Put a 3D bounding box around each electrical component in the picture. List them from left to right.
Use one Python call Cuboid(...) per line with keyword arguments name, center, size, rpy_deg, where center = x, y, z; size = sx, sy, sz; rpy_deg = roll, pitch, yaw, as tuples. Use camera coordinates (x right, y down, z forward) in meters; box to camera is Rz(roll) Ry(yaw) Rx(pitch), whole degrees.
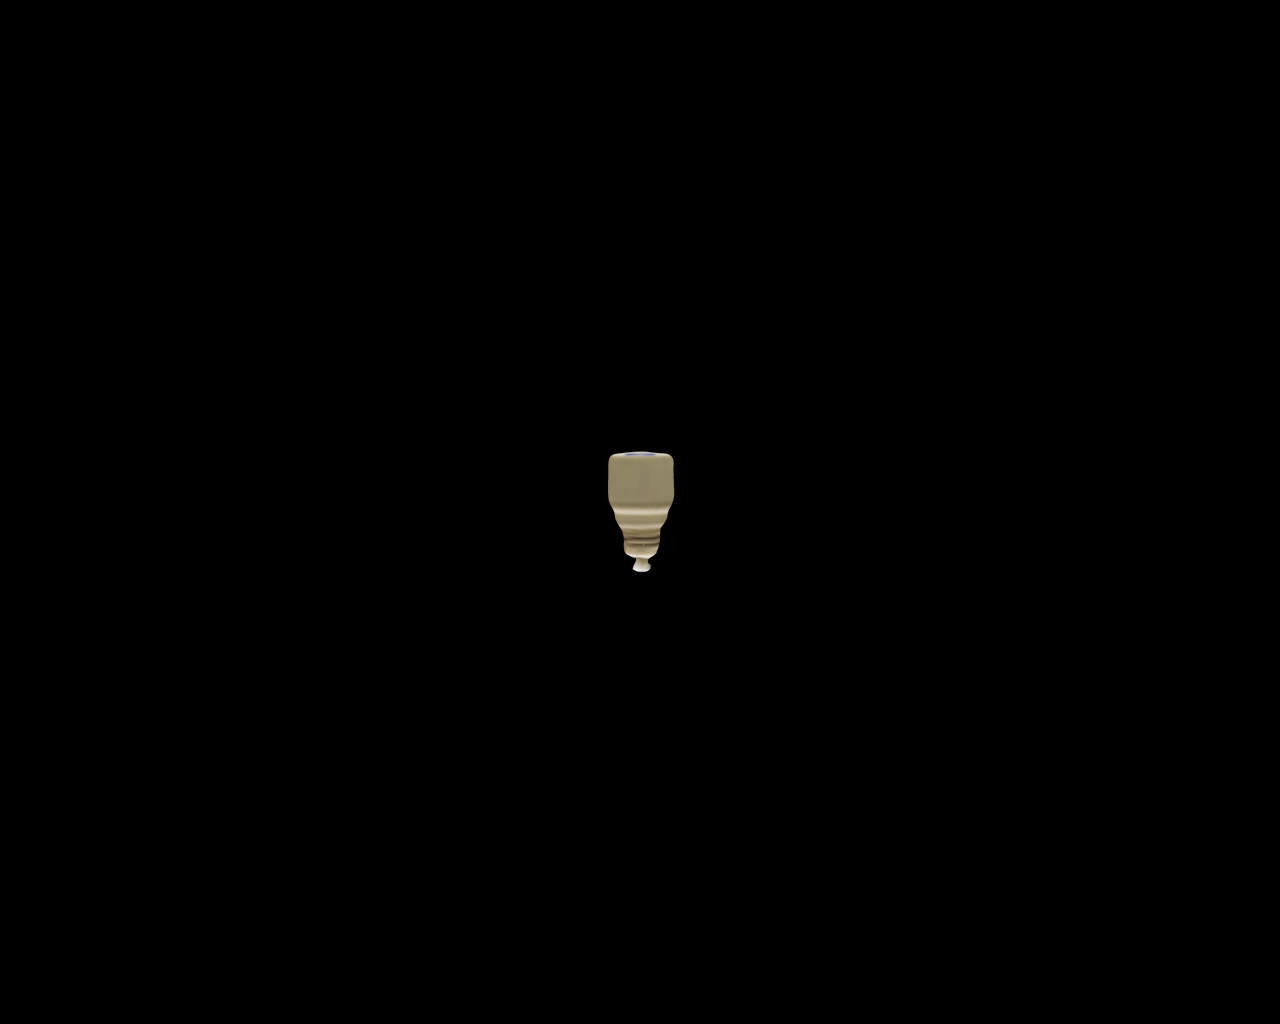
Cuboid(name="electrical component", center=(0.001, -0.003, 0.650), size=(0.040, 0.078, 0.040), rpy_deg=(0, 3, 0))
